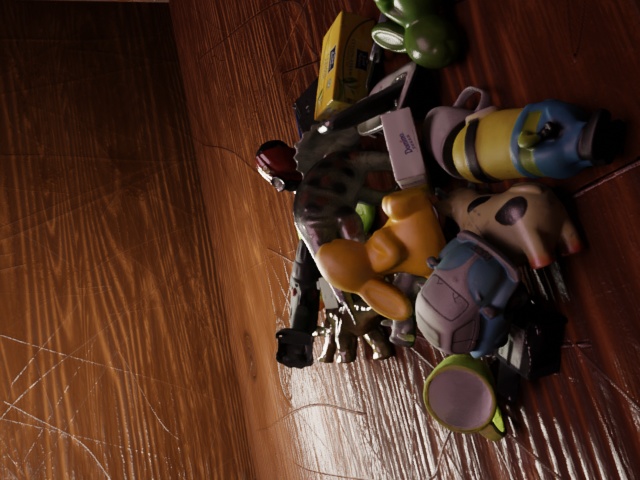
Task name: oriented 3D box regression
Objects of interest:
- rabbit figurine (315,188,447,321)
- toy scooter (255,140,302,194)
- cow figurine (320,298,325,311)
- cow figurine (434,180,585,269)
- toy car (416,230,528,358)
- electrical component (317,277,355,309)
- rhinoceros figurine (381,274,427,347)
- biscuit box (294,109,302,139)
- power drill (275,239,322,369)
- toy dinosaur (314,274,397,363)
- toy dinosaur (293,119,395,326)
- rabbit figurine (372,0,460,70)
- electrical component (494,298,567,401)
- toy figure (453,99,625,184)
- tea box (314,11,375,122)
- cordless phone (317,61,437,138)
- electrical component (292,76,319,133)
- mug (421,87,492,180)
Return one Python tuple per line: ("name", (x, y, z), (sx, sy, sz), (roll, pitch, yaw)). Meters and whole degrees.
("rabbit figurine", (0.084, 0.024, 0.726), (0.122, 0.173, 0.162), (-80, -28, -84))
("toy scooter", (-0.033, -0.120, 1.031), (0.075, 0.184, 0.135), (-49, 50, 43))
("cow figurine", (-0.018, 0.088, 1.315), (0.098, 0.068, 0.167), (-126, 37, -62))
("cow figurine", (0.209, -0.022, 0.649), (0.195, 0.085, 0.127), (154, 101, -71))
("toy car", (0.159, 0.076, 0.618), (0.109, 0.103, 0.161), (49, 153, 40))
("electrical component", (0.034, 0.086, 0.996), (0.102, 0.045, 0.078), (-31, 74, 59))
("rhinoceros figurine", (0.148, 0.071, 0.810), (0.073, 0.112, 0.190), (-144, 57, -60))
("biscuit box", (-0.005, -0.192, 1.155), (0.062, 0.059, 0.202), (21, -122, -76))
("power drill", (-0.039, 0.132, 1.067), (0.207, 0.086, 0.231), (-90, 2, -53))
("toy dinosaur", (0.068, 0.143, 1.065), (0.471, 0.105, 0.198), (147, 116, -63))
("toy dinosaur", (0.024, -0.061, 0.875), (0.131, 0.192, 0.405), (91, -166, -47))
("rabbit figurine", (0.125, -0.308, 0.727), (0.170, 0.121, 0.159), (69, 165, -9))
("electrical component", (0.249, 0.136, 0.653), (0.075, 0.048, 0.119), (-145, 49, -63))
("toy figure", (0.218, -0.102, 0.571), (0.082, 0.089, 0.180), (44, 167, -30))
("tea box", (0.043, -0.297, 0.945), (0.098, 0.068, 0.169), (150, 129, -68))
("cordless phone", (0.068, -0.187, 0.805), (0.088, 0.184, 0.147), (66, 161, -9))
("electrical component", (0.013, -0.253, 1.055), (0.115, 0.058, 0.134), (-45, 49, 27))
("mug", (0.177, -0.146, 0.699), (0.107, 0.081, 0.109), (-120, 40, -61))
